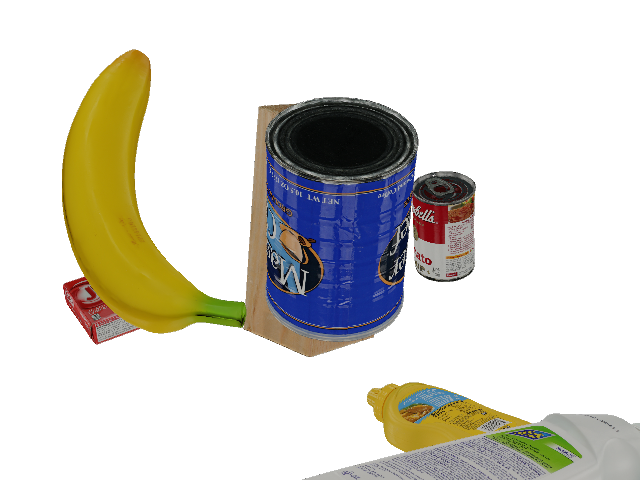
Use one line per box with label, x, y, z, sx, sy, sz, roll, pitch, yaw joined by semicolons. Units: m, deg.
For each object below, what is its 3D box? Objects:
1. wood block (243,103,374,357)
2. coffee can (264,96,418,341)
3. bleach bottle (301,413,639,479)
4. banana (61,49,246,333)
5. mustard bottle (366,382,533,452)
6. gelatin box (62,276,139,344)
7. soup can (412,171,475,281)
wood block;-0.003;-0.014;0.957;0.090;0.206;0.090;18;20;40
coffee can;0.012;-0.014;0.748;0.103;0.140;0.103;1;38;-1
bleach bottle;0.111;0.148;0.610;0.250;0.068;0.103;-9;21;-31
banana;-0.099;-0.022;0.550;0.069;0.198;0.037;-12;-35;-17
mustard bottle;0.119;0.181;1.034;0.096;0.058;0.192;-17;25;-40
gelatin box;-0.192;0.056;1.023;0.089;0.030;0.073;-19;39;-25
soup can;0.134;-0.015;1.158;0.068;0.102;0.068;-4;33;2
